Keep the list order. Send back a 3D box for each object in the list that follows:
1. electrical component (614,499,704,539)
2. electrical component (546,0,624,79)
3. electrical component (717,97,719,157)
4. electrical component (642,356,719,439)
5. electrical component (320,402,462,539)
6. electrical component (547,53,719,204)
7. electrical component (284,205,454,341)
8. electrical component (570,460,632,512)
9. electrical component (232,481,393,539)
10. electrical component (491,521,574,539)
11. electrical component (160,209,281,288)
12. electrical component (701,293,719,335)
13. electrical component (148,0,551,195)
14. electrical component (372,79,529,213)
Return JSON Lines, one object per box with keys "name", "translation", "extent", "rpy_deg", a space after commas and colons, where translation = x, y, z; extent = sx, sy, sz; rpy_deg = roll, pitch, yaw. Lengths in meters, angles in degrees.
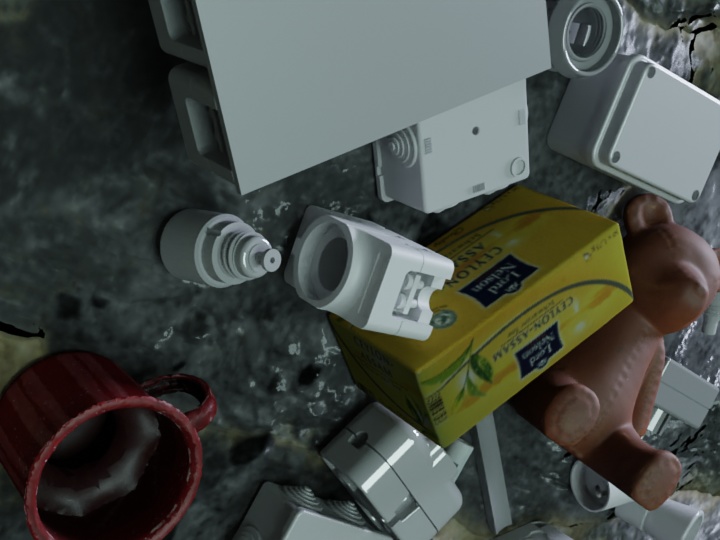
{"name": "electrical component", "translation": [0.246, 0.204, 0.896], "extent": [0.044, 0.065, 0.044], "rpy_deg": [-34, 138, -37]}
{"name": "electrical component", "translation": [0.126, -0.152, 0.673], "extent": [0.078, 0.057, 0.058], "rpy_deg": [8, 103, -37]}
{"name": "electrical component", "translation": [0.282, -0.102, 0.820], "extent": [0.035, 0.035, 0.061], "rpy_deg": [-48, 131, -10]}
{"name": "electrical component", "translation": [0.232, 0.107, 0.859], "extent": [0.083, 0.047, 0.075], "rpy_deg": [28, 91, -39]}
{"name": "electrical component", "translation": [0.025, 0.136, 0.718], "extent": [0.059, 0.054, 0.095], "rpy_deg": [-43, 127, -14]}
{"name": "electrical component", "translation": [0.196, -0.098, 0.744], "extent": [0.113, 0.057, 0.078], "rpy_deg": [17, 98, -39]}
{"name": "electrical component", "translation": [0.000, 0.000, 0.622], "extent": [0.056, 0.089, 0.050], "rpy_deg": [13, 100, -38]}
{"name": "electrical component", "translation": [0.215, 0.166, 0.873], "extent": [0.081, 0.043, 0.043], "rpy_deg": [-7, 112, -33]}
{"name": "electrical component", "translation": [-0.040, 0.192, 0.696], "extent": [0.100, 0.048, 0.099], "rpy_deg": [28, 91, -39]}
{"name": "electrical component", "translation": [0.121, 0.247, 0.816], "extent": [0.113, 0.078, 0.057], "rpy_deg": [-14, 113, -31]}
{"name": "electrical component", "translation": [-0.073, -0.010, 0.578], "extent": [0.040, 0.078, 0.040], "rpy_deg": [-12, 106, -45]}
{"name": "electrical component", "translation": [0.290, 0.023, 0.876], "extent": [0.035, 0.035, 0.061], "rpy_deg": [-8, 115, -33]}
{"name": "electrical component", "translation": [-0.002, -0.124, 0.514], "extent": [0.186, 0.060, 0.105], "rpy_deg": [-25, 121, -26]}
{"name": "electrical component", "translation": [0.056, -0.089, 0.653], "extent": [0.100, 0.048, 0.099], "rpy_deg": [-21, 118, -28]}
